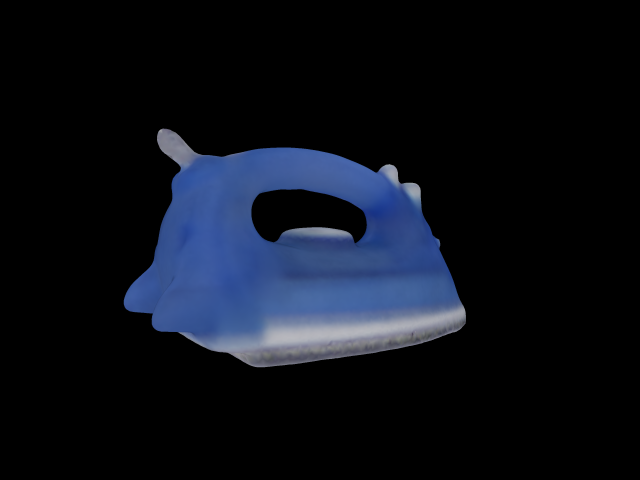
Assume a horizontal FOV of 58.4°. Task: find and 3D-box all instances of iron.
[{"bbox_3d":[0.004,0.001,0.400,0.259,0.141,0.118,-2,4,-30],"label":"iron"}]
